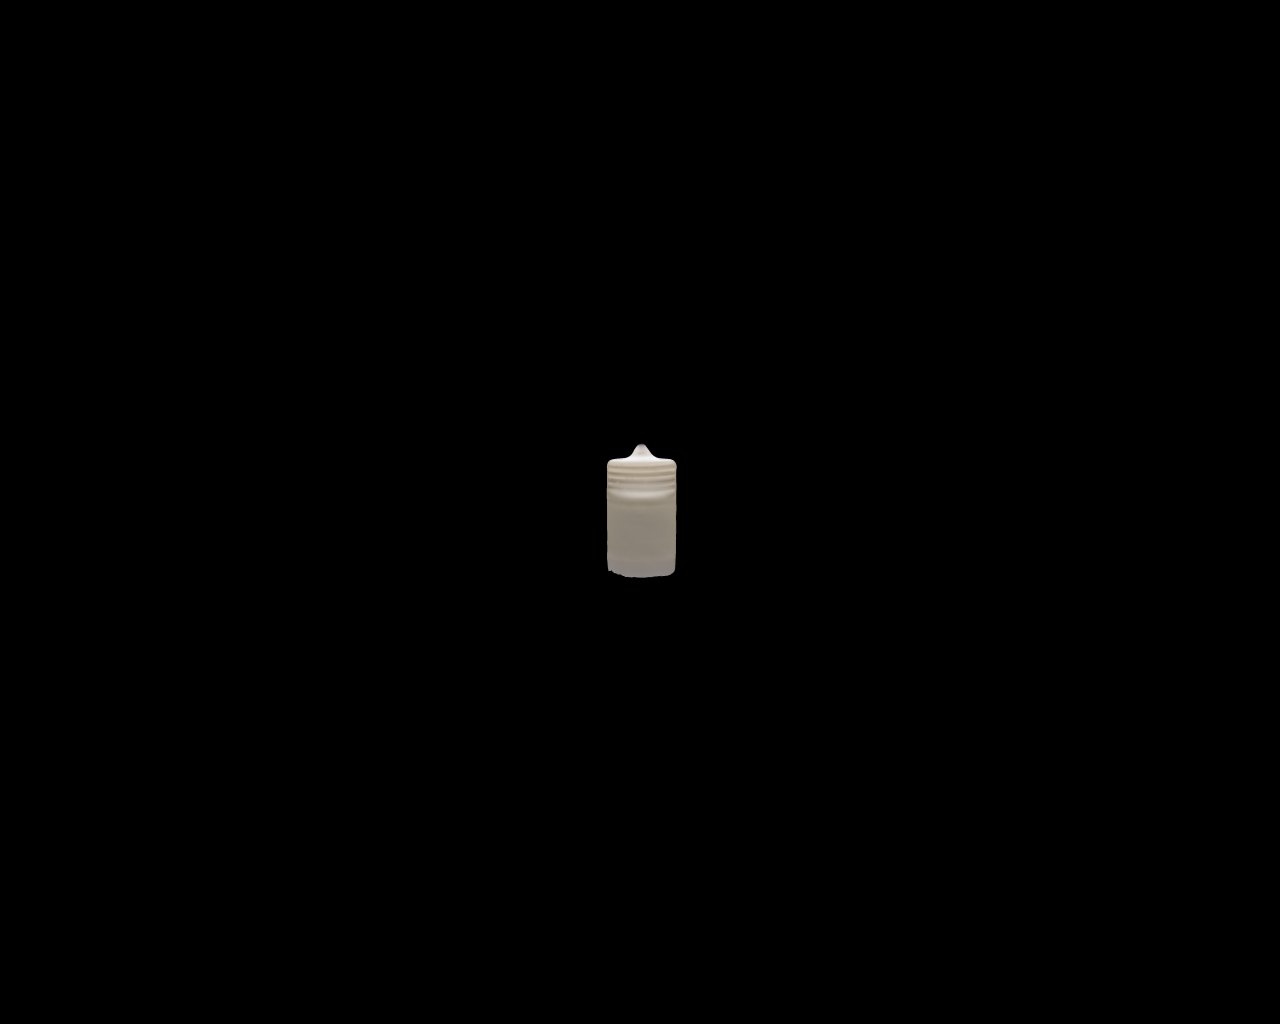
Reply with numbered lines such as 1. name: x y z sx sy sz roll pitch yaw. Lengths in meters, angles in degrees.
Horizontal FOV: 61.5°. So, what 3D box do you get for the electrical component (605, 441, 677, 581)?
1. electrical component: 0.001 -0.003 0.650 0.043 0.080 0.043 0 9 0
